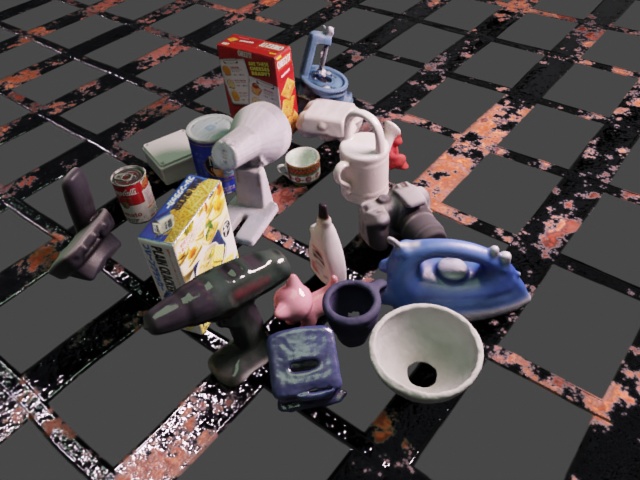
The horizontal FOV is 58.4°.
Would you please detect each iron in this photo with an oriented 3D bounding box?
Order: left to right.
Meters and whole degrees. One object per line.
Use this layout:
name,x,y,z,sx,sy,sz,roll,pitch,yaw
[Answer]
iron,0.224,0.049,0.938,0.258,0.142,0.118,1,44,6

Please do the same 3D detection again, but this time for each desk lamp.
desk lamp,-0.137,-0.135,1.107,0.117,0.214,0.203,12,46,17

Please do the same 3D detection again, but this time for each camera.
camera,0.160,-0.034,1.059,0.143,0.101,0.136,-20,46,-15

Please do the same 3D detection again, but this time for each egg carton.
egg carton,0.022,-0.279,1.350,0.150,0.069,0.107,12,46,17

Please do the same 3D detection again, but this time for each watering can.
watering can,0.092,-0.179,1.149,0.100,0.194,0.173,14,47,19

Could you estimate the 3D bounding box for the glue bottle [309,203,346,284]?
glue bottle,0.009,0.004,0.980,0.037,0.173,0.078,-30,49,-24

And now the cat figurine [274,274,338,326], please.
cat figurine,-0.022,0.098,0.924,0.128,0.118,0.067,-24,47,-19

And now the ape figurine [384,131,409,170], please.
ape figurine,0.156,-0.202,1.241,0.076,0.092,0.078,3,44,8

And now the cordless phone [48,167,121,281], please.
cordless phone,-0.450,-0.029,1.043,0.094,0.185,0.147,6,45,11

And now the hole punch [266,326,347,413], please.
hole punch,-0.021,0.190,0.848,0.108,0.091,0.101,-9,44,-5

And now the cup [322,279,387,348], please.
cup,0.061,0.118,0.913,0.118,0.095,0.091,-32,50,-26

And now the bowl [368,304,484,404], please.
bowl,0.155,0.180,0.855,0.167,0.075,0.167,-2,44,2

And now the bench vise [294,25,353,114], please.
bench vise,-0.027,-0.393,1.364,0.207,0.220,0.121,-14,44,-9

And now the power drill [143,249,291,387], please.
power drill,-0.135,0.119,0.846,0.075,0.209,0.230,33,55,33
